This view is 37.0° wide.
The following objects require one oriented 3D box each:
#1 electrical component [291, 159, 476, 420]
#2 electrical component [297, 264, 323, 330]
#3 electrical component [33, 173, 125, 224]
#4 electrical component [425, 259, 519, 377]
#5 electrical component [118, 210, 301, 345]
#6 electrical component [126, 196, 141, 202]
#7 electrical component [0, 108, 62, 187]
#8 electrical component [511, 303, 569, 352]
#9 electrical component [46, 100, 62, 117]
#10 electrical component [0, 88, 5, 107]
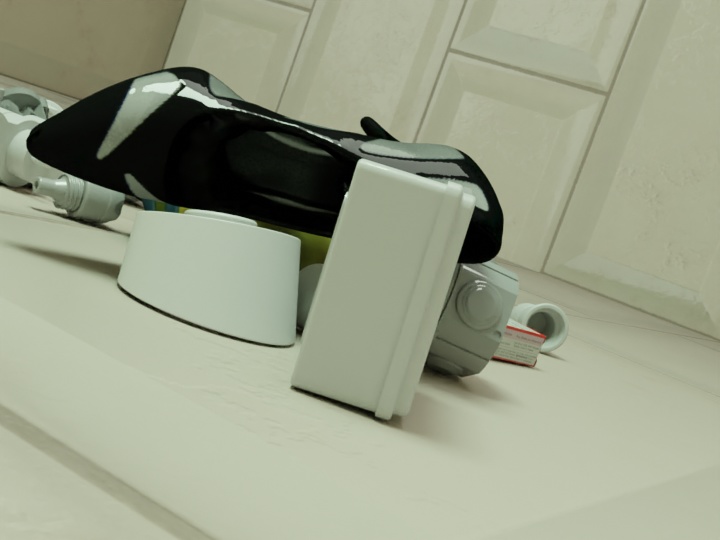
[{"bbox_3d":[0.012,0.005,0.519,0.056,0.108,0.108,17,5,2],"label":"electrical component"},{"bbox_3d":[-0.009,0.025,0.614,0.078,0.040,0.040,25,7,42],"label":"electrical component"},{"bbox_3d":[-0.197,-0.053,0.748,0.061,0.035,0.035,12,9,-42],"label":"electrical component"},{"bbox_3d":[0.057,0.024,0.657,0.051,0.080,0.080,25,4,-9],"label":"electrical component"},{"bbox_3d":[-0.079,0.002,0.582,0.099,0.064,0.099,9,-4,1],"label":"electrical component"},{"bbox_3d":[-0.205,-0.101,0.977,0.051,0.080,0.080,23,2,-37],"label":"electrical component"},{"bbox_3d":[-0.250,-0.086,0.795,0.074,0.052,0.138,22,5,20],"label":"electrical component"},{"bbox_3d":[0.162,0.050,0.995,0.044,0.044,0.065,19,0,-8],"label":"electrical component"},{"bbox_3d":[-0.312,-0.137,1.066,0.078,0.058,0.057,16,10,-36],"label":"electrical component"},{"bbox_3d":[-0.307,-0.120,0.876,0.048,0.062,0.048,20,5,-2],"label":"electrical component"}]
